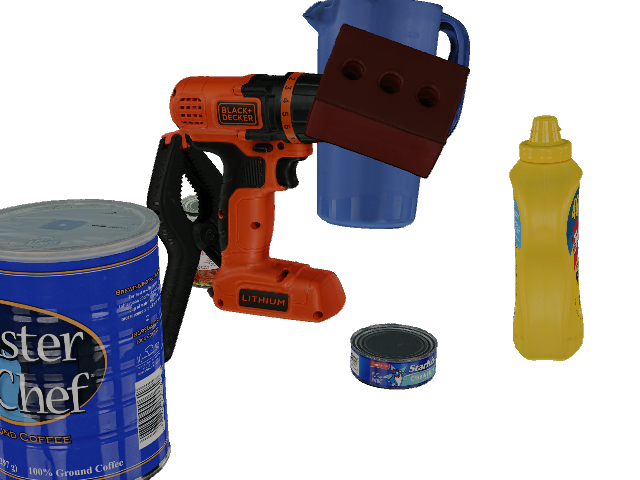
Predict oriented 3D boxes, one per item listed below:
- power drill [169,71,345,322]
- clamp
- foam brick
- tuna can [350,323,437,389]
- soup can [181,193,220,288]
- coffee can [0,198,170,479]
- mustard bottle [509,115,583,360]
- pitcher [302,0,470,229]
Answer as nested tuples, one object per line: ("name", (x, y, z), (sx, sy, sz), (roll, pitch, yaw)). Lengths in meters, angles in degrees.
("power drill", (-0.023, -0.035, 0.812), (0.185, 0.188, 0.057), (6, 19, 26))
("clamp", (-0.108, -0.001, 1.015), (0.036, 0.210, 0.164), (-8, 1, 43))
("foam brick", (0.037, -0.078, 0.606), (0.078, 0.053, 0.051), (19, -19, 2))
("tuna can", (0.072, 0.114, 1.052), (0.086, 0.034, 0.086), (0, 19, 0))
("soup can", (-0.140, -0.001, 1.325), (0.068, 0.102, 0.068), (-2, 26, 1))
("coffee can", (-0.137, 0.057, 0.591), (0.103, 0.140, 0.103), (-1, 16, 0))
("mustard bottle", (0.184, -0.006, 0.869), (0.058, 0.192, 0.096), (0, 17, 16))
("pitcher", (0.066, -0.138, 1.146), (0.149, 0.243, 0.144), (7, 9, 24))
